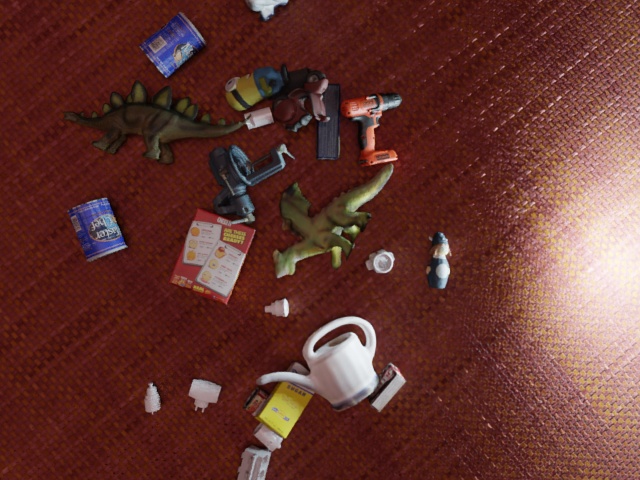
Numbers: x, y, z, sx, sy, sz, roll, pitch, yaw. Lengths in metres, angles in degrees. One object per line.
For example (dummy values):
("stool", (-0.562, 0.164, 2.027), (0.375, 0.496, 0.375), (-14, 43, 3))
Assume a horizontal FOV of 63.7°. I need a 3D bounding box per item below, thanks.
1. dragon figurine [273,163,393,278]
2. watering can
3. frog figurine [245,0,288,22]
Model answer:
("dragon figurine", (0.004, -0.070, 1.384), (0.243, 0.122, 0.411), (27, 88, 3))
("watering can", (0.019, 0.354, 1.372), (0.351, 0.103, 0.224), (-30, 92, -22))
("frog figurine", (-0.132, -0.654, 1.326), (0.137, 0.159, 0.122), (-24, 93, -3))
